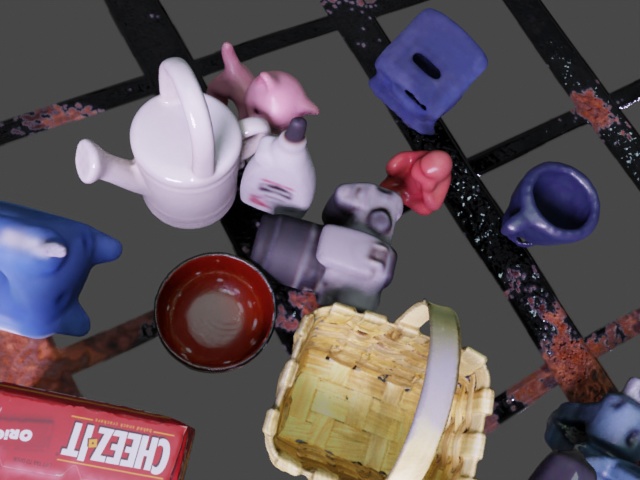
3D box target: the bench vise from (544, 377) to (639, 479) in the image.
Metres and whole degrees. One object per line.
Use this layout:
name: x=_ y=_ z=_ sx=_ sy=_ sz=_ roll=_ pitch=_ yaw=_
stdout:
bench vise: x=0.255 y=0.209 z=0.492 sx=0.121 sy=0.219 sz=0.207 roll=15 pitch=68 yaw=-6

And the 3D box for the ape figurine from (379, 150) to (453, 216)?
ape figurine: x=0.115 y=-0.071 z=0.631 sx=0.076 sy=0.092 sz=0.078 roll=-18 pitch=75 yaw=-17

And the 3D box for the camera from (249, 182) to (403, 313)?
camera: x=0.005 y=0.002 z=0.578 sx=0.137 sy=0.100 sz=0.143 roll=17 pitch=68 yaw=-5

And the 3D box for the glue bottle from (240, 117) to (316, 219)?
glue bottle: x=-0.035 y=-0.072 z=0.557 sx=0.078 sy=0.173 sz=0.037 roll=15 pitch=68 yaw=-6

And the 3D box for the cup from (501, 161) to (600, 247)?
cup: x=0.236 y=-0.023 z=0.638 sx=0.118 sy=0.095 sz=0.091 roll=-26 pitch=78 yaw=-19

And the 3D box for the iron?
iron: x=-0.316 y=-0.003 z=0.490 sx=0.258 sy=0.141 sz=0.119 roll=17 pitch=68 yaw=-5

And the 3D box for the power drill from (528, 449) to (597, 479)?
power drill: x=0.116 y=0.272 z=0.447 sx=0.075 sy=0.208 sz=0.230 roll=28 pitch=68 yaw=-1

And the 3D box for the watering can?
watering can: x=-0.129 y=-0.085 z=0.530 sx=0.173 sy=0.194 sz=0.101 roll=-41 pitch=83 yaw=-21

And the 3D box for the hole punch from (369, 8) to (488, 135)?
hole punch: x=0.127 y=-0.199 z=0.680 sx=0.108 sy=0.091 sz=0.101 roll=43 pitch=68 yaw=6

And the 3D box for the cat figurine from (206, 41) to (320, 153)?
cat figurine: x=-0.063 y=-0.156 z=0.610 sx=0.067 sy=0.117 sz=0.128 roll=-39 pitch=82 yaw=-21
